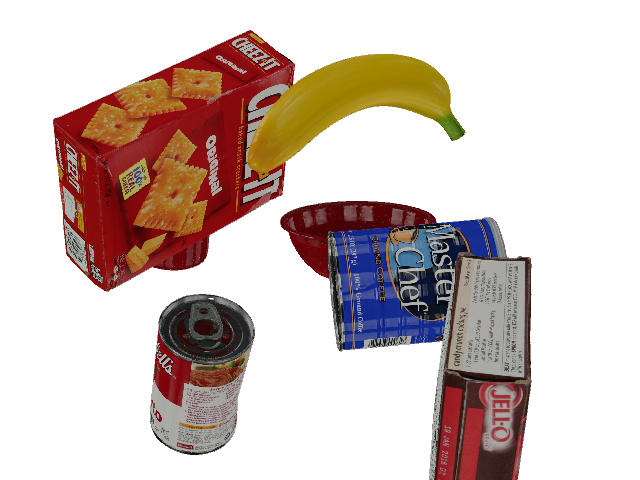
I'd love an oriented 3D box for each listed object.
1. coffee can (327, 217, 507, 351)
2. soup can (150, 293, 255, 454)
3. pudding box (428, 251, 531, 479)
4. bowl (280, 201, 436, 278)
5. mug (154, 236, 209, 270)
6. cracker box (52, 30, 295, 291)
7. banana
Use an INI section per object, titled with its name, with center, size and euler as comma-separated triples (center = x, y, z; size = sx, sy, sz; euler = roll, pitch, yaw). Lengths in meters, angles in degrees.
[coffee can]
center = 0.080, 0.037, 0.904
size = 0.140, 0.103, 0.103
euler = -5, 0, -2
[soup can]
center = -0.088, 0.098, 0.778
size = 0.068, 0.102, 0.068
euler = 7, 39, -6
[pudding box]
center = 0.071, 0.068, 0.470
size = 0.039, 0.090, 0.113
euler = 6, 26, 6
[bowl]
center = 0.039, 0.003, 1.104
size = 0.162, 0.055, 0.162
euler = -1, 16, 0
[mug]
center = -0.164, -0.026, 1.161
size = 0.093, 0.081, 0.117
euler = -4, 29, -21
[cracker box]
center = -0.125, -0.070, 0.948
size = 0.213, 0.164, 0.072
euler = -31, 57, -32
[banana]
center = 0.027, -0.095, 0.743
size = 0.197, 0.069, 0.037
euler = -13, -8, -36
